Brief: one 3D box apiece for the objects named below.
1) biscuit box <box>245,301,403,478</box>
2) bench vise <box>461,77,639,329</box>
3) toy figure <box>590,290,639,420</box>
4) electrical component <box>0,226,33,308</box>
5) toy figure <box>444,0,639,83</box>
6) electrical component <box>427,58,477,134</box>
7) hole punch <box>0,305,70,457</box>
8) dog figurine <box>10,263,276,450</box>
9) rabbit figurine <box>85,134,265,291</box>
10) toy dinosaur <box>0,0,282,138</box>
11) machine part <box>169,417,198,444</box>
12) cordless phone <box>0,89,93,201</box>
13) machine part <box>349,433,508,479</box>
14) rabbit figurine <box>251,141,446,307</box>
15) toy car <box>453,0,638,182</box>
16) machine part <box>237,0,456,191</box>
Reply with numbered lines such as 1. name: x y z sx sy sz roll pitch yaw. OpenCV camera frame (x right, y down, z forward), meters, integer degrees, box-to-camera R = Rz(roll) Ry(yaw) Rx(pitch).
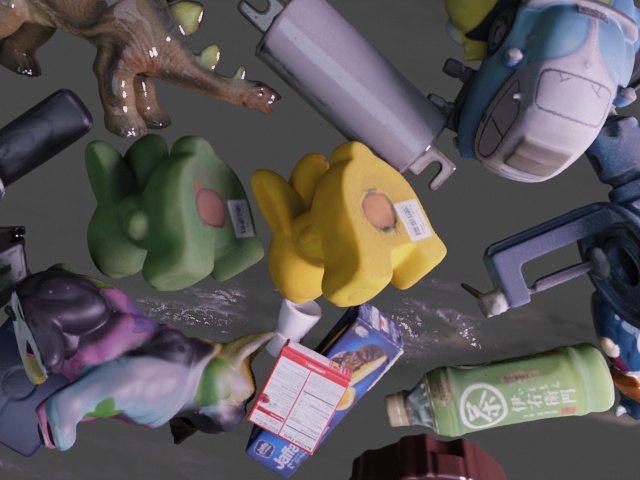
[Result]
1. biscuit box: 0.003 0.160 0.574 0.059 0.063 0.202 36 104 -5
2. bench vise: 0.242 -0.008 0.470 0.241 0.129 0.223 -22 91 -2
3. toy figure: 0.318 0.120 0.548 0.064 0.058 0.154 -23 102 2
4. electrical component: -0.335 0.033 0.527 0.048 0.119 0.074 -1 108 3
5. toy figure: 0.193 -0.193 0.453 0.180 0.082 0.089 16 137 1
6. electrical component: 0.150 -0.127 0.507 0.094 0.021 0.063 27 104 -4
7. hole punch: -0.313 0.151 0.576 0.142 0.092 0.115 34 101 -3
8. dog figurine: -0.155 0.103 0.509 0.108 0.219 0.191 -36 70 48
9. rabbit figurine: -0.165 -0.020 0.504 0.170 0.121 0.159 -16 95 30
10. toy dinosaur: -0.245 -0.230 0.452 0.471 0.105 0.198 22 107 -11
11. machine part: -0.188 0.163 0.584 0.039 0.084 0.138 -42 110 -10
12. cordless phone: -0.331 -0.114 0.517 0.184 0.089 0.146 -33 102 0
13. machine part: 0.116 0.276 0.575 0.179 0.056 0.179 4 128 4
14. rabbit figurine: -0.001 -0.001 0.496 0.162 0.122 0.173 57 141 7
15. toy car: 0.169 -0.101 0.426 0.109 0.103 0.161 19 140 -6
16. machine part: 0.029 -0.138 0.482 0.243 0.079 0.079 41 104 -7
